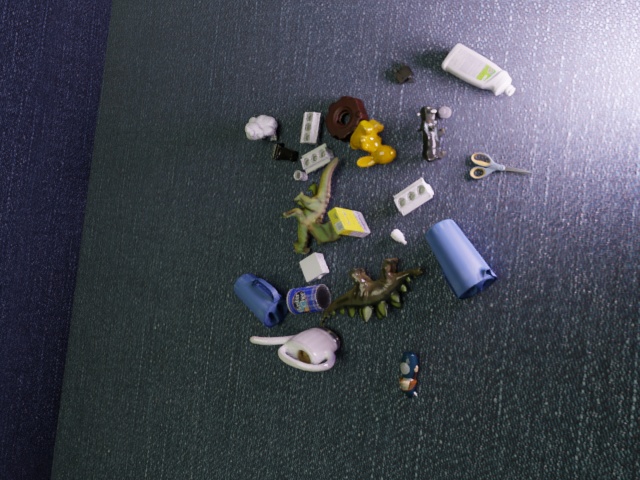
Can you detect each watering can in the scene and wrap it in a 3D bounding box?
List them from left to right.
[{"bbox_3d":[-0.076,0.389,1.919,0.349,0.226,0.102,17,114,36],"label":"watering can"}]

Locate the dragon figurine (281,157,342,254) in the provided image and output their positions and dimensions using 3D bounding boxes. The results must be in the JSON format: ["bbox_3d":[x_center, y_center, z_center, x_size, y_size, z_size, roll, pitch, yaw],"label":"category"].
[{"bbox_3d":[0.006,-0.101,2.011,0.244,0.123,0.404,48,115,11],"label":"dragon figurine"}]

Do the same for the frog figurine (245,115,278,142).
[{"bbox_3d":[-0.259,-0.479,2.187,0.139,0.159,0.121,40,108,31],"label":"frog figurine"}]
